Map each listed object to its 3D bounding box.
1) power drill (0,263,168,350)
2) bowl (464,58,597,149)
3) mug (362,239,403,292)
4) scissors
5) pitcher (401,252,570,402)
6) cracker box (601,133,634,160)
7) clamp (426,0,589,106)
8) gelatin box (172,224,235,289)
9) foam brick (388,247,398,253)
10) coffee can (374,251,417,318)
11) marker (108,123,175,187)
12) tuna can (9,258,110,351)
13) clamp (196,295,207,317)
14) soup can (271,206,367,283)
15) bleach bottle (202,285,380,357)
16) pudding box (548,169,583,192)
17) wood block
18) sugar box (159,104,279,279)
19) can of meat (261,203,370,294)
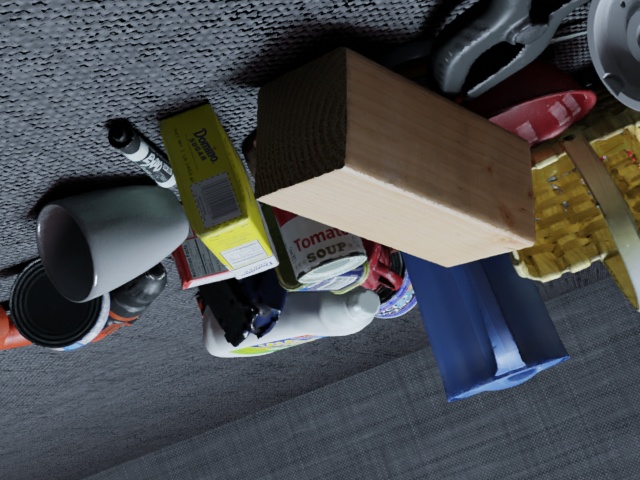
[{"bbox_3d":[-0.259,0.073,1.058,0.187,0.057,0.185,-10,164,-38],"label":"power drill"},{"bbox_3d":[0.150,-0.111,0.909,0.162,0.055,0.162,-19,167,-5],"label":"bowl"},{"bbox_3d":[0.039,0.021,1.183,0.093,0.117,0.081,-56,164,-8],"label":"mug"},{"bbox_3d":[0.121,-0.145,0.816,0.201,0.016,0.096,-20,167,0],"label":"scissors"},{"bbox_3d":[0.156,0.037,1.114,0.144,0.243,0.149,-9,163,-40],"label":"pitcher"},{"bbox_3d":[0.389,-0.137,1.128,0.164,0.072,0.214,-14,167,-22],"label":"cracker box"},{"bbox_3d":[0.131,-0.156,0.718,0.164,0.036,0.210,-6,155,-41],"label":"clamp"},{"bbox_3d":[-0.092,-0.002,0.963,0.089,0.073,0.030,-14,167,-23],"label":"gelatin box"},{"bbox_3d":[0.112,-0.023,1.229,0.078,0.051,0.053,-14,166,-25],"label":"foam brick"},{"bbox_3d":[0.069,0.041,1.317,0.103,0.103,0.140,-22,167,11],"label":"coffee can"},{"bbox_3d":[-0.128,-0.061,0.781,0.020,0.020,0.121,-21,167,4],"label":"marker"},{"bbox_3d":[-0.234,0.057,0.966,0.086,0.086,0.034,-20,169,0],"label":"tuna can"},{"bbox_3d":[-0.072,0.053,1.304,0.172,0.039,0.120,-23,162,34],"label":"clamp"},{"bbox_3d":[-0.005,-0.020,0.953,0.068,0.102,0.068,-18,167,-5],"label":"soup can"},{"bbox_3d":[-0.027,0.084,1.174,0.102,0.068,0.251,2,168,-34],"label":"bleach bottle"},{"bbox_3d":[0.319,-0.088,1.302,0.114,0.039,0.089,-26,166,24],"label":"pudding box"},{"bbox_3d":[0.059,-0.053,0.781,0.205,0.090,0.091,18,154,-40],"label":"wood block"},{"bbox_3d":[-0.073,-0.032,0.824,0.048,0.093,0.176,-20,168,3],"label":"sugar box"},{"bbox_3d":[-0.007,0.001,1.045,0.058,0.102,0.083,-29,162,31],"label":"can of meat"}]
